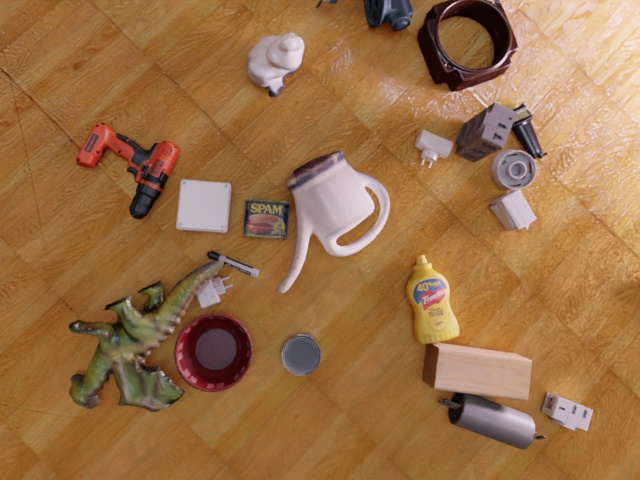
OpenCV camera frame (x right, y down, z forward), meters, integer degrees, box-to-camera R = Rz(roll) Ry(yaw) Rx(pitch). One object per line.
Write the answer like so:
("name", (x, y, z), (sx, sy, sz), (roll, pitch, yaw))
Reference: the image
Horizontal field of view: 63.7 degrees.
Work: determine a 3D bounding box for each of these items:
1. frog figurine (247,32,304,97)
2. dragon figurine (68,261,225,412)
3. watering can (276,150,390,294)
("frog figurine", (-0.100, -0.405, 1.132), (0.138, 0.158, 0.123), (-38, 88, -8))
("dragon figurine", (-0.346, 0.220, 1.046), (0.409, 0.122, 0.243), (-22, 89, 6))
("watering can", (0.003, -0.056, 1.109), (0.352, 0.103, 0.224), (-34, 93, -27))
